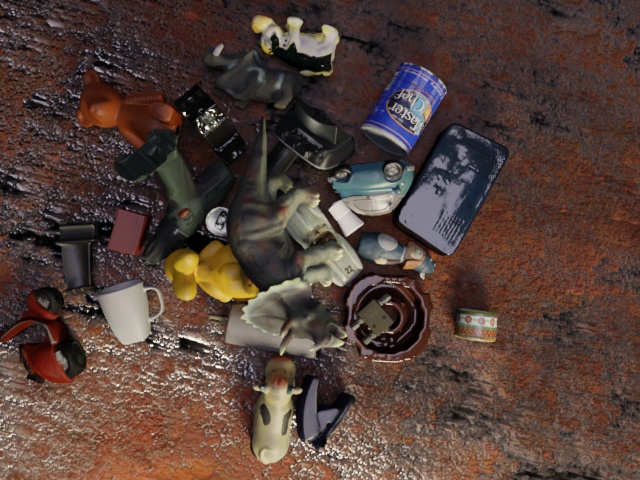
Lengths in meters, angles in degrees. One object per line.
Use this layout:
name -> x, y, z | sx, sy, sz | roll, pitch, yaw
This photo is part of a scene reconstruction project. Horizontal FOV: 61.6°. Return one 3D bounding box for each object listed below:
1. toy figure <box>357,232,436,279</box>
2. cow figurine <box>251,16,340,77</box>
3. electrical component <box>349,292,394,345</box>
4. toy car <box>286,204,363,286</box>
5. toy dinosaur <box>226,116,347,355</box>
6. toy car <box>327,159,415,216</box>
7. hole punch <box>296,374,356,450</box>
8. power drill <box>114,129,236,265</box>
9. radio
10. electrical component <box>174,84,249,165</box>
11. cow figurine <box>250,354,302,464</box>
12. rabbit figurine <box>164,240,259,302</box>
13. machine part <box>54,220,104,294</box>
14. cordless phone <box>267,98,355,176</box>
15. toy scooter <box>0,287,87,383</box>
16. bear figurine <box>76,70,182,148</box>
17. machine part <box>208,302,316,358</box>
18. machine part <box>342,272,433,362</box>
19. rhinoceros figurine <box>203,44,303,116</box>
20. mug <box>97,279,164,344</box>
toy figure -> 0.147, 0.027, 1.012 | 0.154, 0.058, 0.064 | 16, 79, 0
cow figurine -> -0.052, -0.363, 1.012 | 0.167, 0.068, 0.098 | 11, 95, -1
electrical component -> 0.101, 0.141, 0.972 | 0.094, 0.021, 0.063 | -43, 93, -3
toy car -> -0.002, -0.003, 1.010 | 0.073, 0.056, 0.201 | -40, 91, -2
toy dinosaur -> -0.084, 0.000, 0.894 | 0.192, 0.131, 0.404 | -24, 83, -33
toy car -> 0.098, -0.095, 0.991 | 0.162, 0.109, 0.102 | -7, 96, 2
hole punch -> -0.008, 0.307, 0.971 | 0.092, 0.142, 0.116 | 36, 74, -3
power drill -> -0.264, -0.077, 0.938 | 0.232, 0.207, 0.086 | -44, 51, -10
radio -> 0.242, -0.096, 1.014 | 0.131, 0.073, 0.229 | 29, 86, 0
electrical component -> -0.199, -0.211, 0.969 | 0.058, 0.134, 0.114 | -39, 134, -4
cow figurine -> -0.083, 0.302, 0.967 | 0.085, 0.127, 0.194 | 8, 91, -5
rabbit figurine -> -0.207, 0.059, 0.969 | 0.173, 0.162, 0.121 | 7, 102, 16
machine part -> -0.449, 0.032, 1.003 | 0.084, 0.039, 0.138 | -1, 87, -7
cordless phone -> -0.040, -0.149, 0.987 | 0.147, 0.088, 0.184 | 41, 98, 26
toy scooter -> -0.517, 0.186, 0.980 | 0.135, 0.075, 0.184 | -22, 87, -3
bear figurine -> -0.354, -0.225, 0.967 | 0.196, 0.132, 0.120 | 21, 106, -8
machine part -> -0.086, 0.167, 0.994 | 0.243, 0.079, 0.079 | 10, 89, -3
machine part -> 0.125, 0.144, 1.013 | 0.179, 0.056, 0.179 | 0, 90, -3
rhinoceros figurine -> -0.127, -0.302, 1.003 | 0.190, 0.073, 0.112 | 18, 90, -2
mug -> -0.341, 0.131, 0.990 | 0.110, 0.081, 0.107 | -13, 101, -9
